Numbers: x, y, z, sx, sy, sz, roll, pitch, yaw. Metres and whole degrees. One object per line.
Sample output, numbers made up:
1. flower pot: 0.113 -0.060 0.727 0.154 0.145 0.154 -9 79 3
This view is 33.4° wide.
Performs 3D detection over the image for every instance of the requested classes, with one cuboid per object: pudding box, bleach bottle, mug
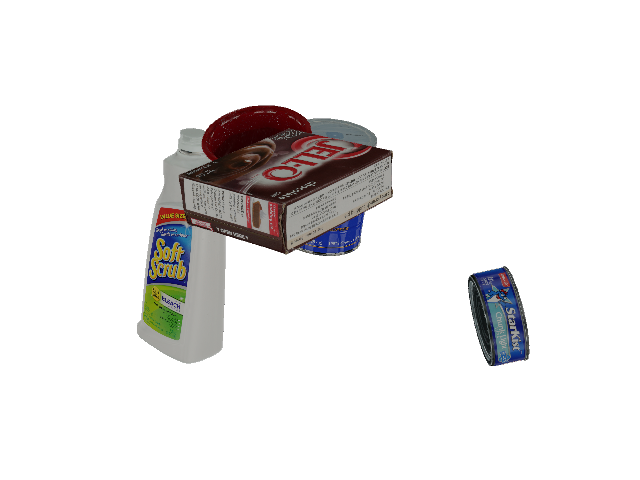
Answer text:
1. pudding box: -0.020 -0.035 0.690 0.090 0.039 0.113 15 32 37
2. bleach bottle: -0.145 0.001 1.140 0.103 0.251 0.067 26 32 37
3. mug: -0.053 -0.064 0.926 0.093 0.081 0.117 -14 41 -8

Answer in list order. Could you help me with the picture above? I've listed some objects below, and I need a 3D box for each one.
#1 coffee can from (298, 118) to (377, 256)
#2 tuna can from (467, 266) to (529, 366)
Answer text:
1. coffee can: 0.009 -0.066 1.310 0.102 0.140 0.103 6 27 -3
2. tuna can: 0.158 0.068 0.951 0.034 0.086 0.086 -12 0 0
